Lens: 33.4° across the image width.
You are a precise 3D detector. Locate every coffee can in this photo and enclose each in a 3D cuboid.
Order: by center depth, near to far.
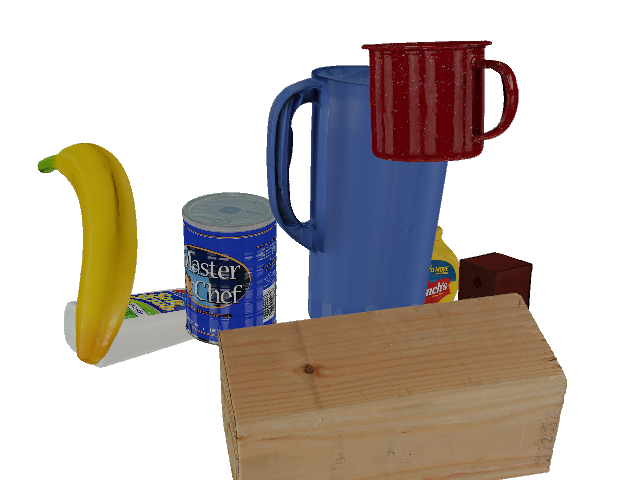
[{"bbox_3d":[-0.098,0.030,1.168,0.103,0.140,0.103,1,23,-1],"label":"coffee can"}]

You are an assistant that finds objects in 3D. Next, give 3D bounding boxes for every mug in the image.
[{"bbox_3d":[0.087,-0.100,0.762,0.117,0.081,0.093,6,13,33],"label":"mug"}]

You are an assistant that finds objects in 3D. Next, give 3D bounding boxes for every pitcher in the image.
[{"bbox_3d":[0.040,-0.036,0.972,0.149,0.243,0.144,11,17,20],"label":"pitcher"}]

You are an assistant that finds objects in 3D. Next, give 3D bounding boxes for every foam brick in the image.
[{"bbox_3d":[0.170,0.057,1.048,0.051,0.078,0.053,-11,19,-34],"label":"foam brick"}]

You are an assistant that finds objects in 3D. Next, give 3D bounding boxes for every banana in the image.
[{"bbox_3d":[-0.155,-0.007,0.739,0.037,0.198,0.070,19,-55,-37],"label":"banana"}]

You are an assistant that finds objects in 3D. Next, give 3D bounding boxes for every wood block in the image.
[{"bbox_3d":[0.042,0.105,0.697,0.206,0.090,0.091,-6,37,-9],"label":"wood block"}]

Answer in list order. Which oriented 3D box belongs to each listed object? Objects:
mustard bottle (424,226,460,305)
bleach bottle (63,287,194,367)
[{"bbox_3d":[0.122,0.056,1.297,0.096,0.192,0.058,0,14,-13],"label":"mustard bottle"},{"bbox_3d":[-0.204,0.099,1.411,0.250,0.068,0.103,-13,28,-40],"label":"bleach bottle"}]
